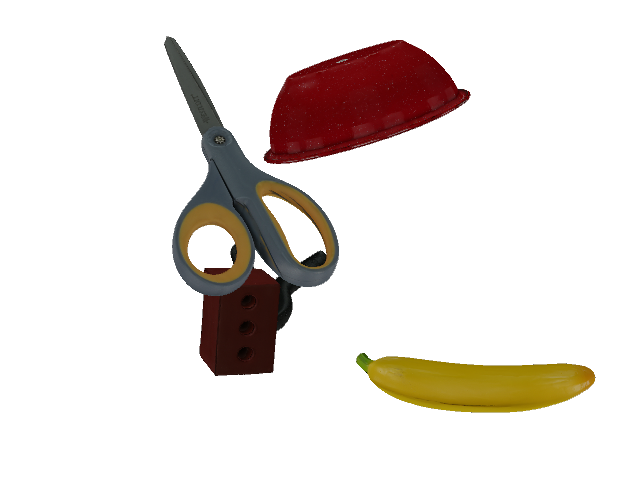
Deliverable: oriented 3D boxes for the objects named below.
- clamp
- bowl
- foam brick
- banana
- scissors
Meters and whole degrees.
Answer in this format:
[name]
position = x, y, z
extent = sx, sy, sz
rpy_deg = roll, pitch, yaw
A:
[clamp]
position = -0.056, 0.059, 1.246
extent = 0.120, 0.039, 0.171
rpy_deg = -4, 40, 9
[bowl]
position = 0.026, -0.109, 0.795
extent = 0.162, 0.055, 0.162
rpy_deg = -18, 13, 4
[foam brick]
position = -0.068, 0.066, 0.883
extent = 0.053, 0.078, 0.051
rpy_deg = -1, 13, -21
[banana]
position = 0.124, 0.112, 0.864
extent = 0.198, 0.037, 0.069
rpy_deg = 5, 27, 7
[scissors]
position = -0.069, -0.041, 0.599
extent = 0.096, 0.202, 0.016
rpy_deg = -27, -30, -28
